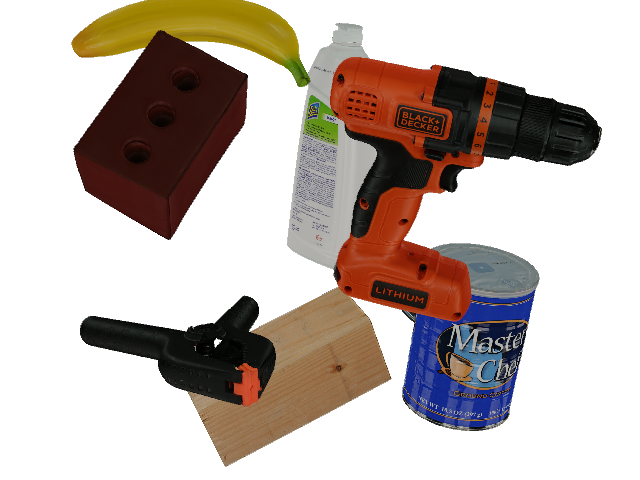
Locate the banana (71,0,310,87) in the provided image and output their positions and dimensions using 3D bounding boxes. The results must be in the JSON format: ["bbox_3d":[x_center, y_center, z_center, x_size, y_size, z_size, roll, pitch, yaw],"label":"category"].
[{"bbox_3d":[-0.103,-0.172,0.882,0.198,0.069,0.037,7,-34,1],"label":"banana"}]

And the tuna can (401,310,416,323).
[{"bbox_3d":[0.118,0.061,1.228,0.033,0.086,0.086,-37,17,-24],"label":"tuna can"}]

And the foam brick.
[{"bbox_3d":[-0.077,-0.051,0.526,0.053,0.078,0.051,28,-20,5],"label":"foam brick"}]

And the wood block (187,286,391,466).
[{"bbox_3d":[-0.040,0.148,1.175,0.206,0.091,0.090,-26,30,-10],"label":"wood block"}]

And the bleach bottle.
[{"bbox_3d":[0.022,-0.101,1.134,0.067,0.251,0.103,-12,25,-43],"label":"bleach bottle"}]

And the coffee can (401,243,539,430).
[{"bbox_3d":[0.135,0.086,0.972,0.103,0.140,0.103,6,23,-3],"label":"coffee can"}]

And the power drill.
[{"bbox_3d":[0.089,-0.033,0.764,0.184,0.188,0.057,14,35,8],"label":"power drill"}]

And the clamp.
[{"bbox_3d":[-0.088,0.087,0.887,0.164,0.036,0.210,-10,16,-31],"label":"clamp"}]
